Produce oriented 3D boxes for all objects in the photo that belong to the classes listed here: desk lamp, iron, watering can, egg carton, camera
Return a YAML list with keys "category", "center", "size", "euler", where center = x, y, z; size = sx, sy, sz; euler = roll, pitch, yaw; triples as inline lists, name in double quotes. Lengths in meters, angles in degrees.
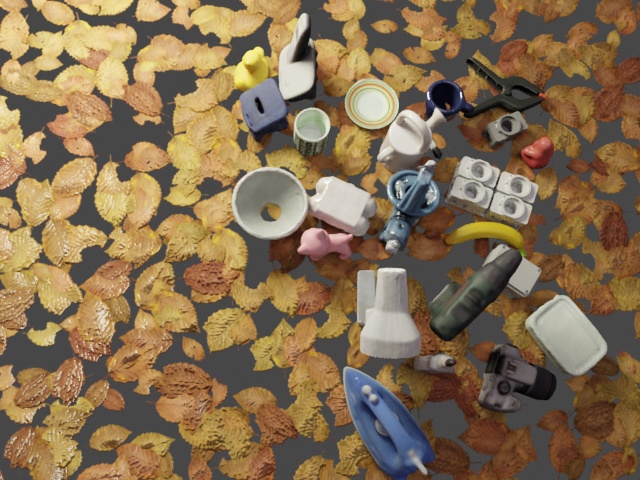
- category: "desk lamp"
  center: [0.134, 0.145, 1.175]
  size: [0.118, 0.213, 0.203]
  euler: [0, 76, -4]
- category: "iron"
  center: [0.131, 0.366, 1.158]
  size: [0.119, 0.141, 0.258]
  euler: [-34, 81, -12]
- category: "watering can"
  center: [0.204, -0.233, 1.283]
  size: [0.101, 0.194, 0.173]
  euler: [32, 76, 4]
- category: "egg carton"
  center: [0.051, -0.077, 1.296]
  size: [0.150, 0.069, 0.107]
  euler: [25, 76, 1]
- category: "camera"
  center: [0.427, 0.307, 1.219]
  size: [0.137, 0.101, 0.143]
  euler: [21, 75, 1]

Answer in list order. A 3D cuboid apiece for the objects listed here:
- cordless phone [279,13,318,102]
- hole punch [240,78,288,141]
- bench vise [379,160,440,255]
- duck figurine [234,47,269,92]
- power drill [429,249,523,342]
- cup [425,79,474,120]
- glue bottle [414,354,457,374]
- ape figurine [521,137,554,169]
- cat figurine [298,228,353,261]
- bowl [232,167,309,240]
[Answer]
- category: "cordless phone"
  center: [-0.047, -0.414, 1.310]
  size: [0.094, 0.185, 0.147]
  euler: [-3, 76, -5]
- category: "hole punch"
  center: [-0.130, -0.302, 1.324]
  size: [0.101, 0.091, 0.108]
  euler: [-22, 79, -10]
- category: "bench vise"
  center: [0.204, -0.072, 1.230]
  size: [0.121, 0.219, 0.207]
  euler: [5, 76, -3]
- category: "duck figurine"
  center: [-0.162, -0.407, 1.350]
  size: [0.077, 0.086, 0.105]
  euler: [29, 76, 3]
- category: "power drill"
  center: [0.308, 0.119, 1.199]
  size: [0.075, 0.208, 0.230]
  euler: [43, 77, 6]
- category: "cup"
  center: [0.300, -0.316, 1.363]
  size: [0.117, 0.095, 0.092]
  euler: [21, 75, 1]
- category: "glue bottle"
  center: [0.248, 0.255, 1.179]
  size: [0.078, 0.173, 0.037]
  euler: [2, 76, -4]
- category: "ape figurine"
  center: [0.524, -0.214, 1.359]
  size: [0.078, 0.092, 0.076]
  euler: [1, 76, -4]
- category: "cat figurine"
  center: [0.011, 0.004, 1.248]
  size: [0.128, 0.117, 0.067]
  euler: [-6, 77, -6]
- category: "bowl"
  center: [-0.111, -0.073, 1.278]
  size: [0.167, 0.074, 0.167]
  euler: [1, 76, -5]
